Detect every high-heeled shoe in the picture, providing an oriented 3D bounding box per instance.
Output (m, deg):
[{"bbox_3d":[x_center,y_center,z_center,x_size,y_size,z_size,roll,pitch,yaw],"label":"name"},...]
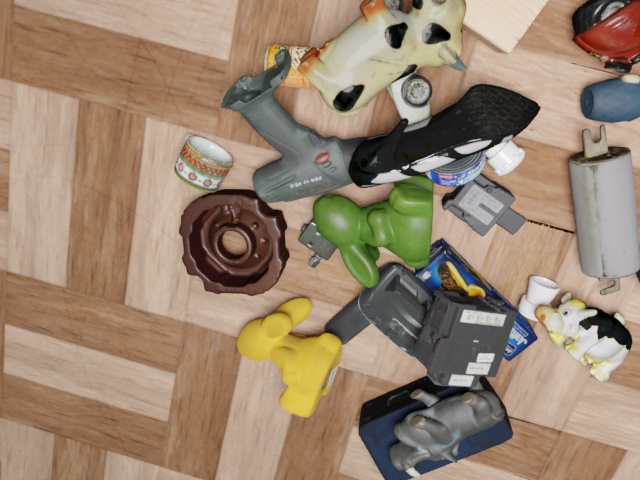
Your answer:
[{"bbox_3d":[0.161,-0.123,0.706,0.249,0.145,0.086,-9,68,-21],"label":"high-heeled shoe"}]

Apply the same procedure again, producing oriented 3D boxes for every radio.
[{"bbox_3d":[0.184,0.301,0.891,0.230,0.073,0.131,-30,102,16],"label":"radio"}]

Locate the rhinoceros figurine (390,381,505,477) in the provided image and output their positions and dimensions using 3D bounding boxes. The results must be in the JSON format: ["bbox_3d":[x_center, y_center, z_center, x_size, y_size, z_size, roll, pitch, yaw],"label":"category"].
[{"bbox_3d":[0.183,0.280,0.812,0.190,0.073,0.112,-37,110,15],"label":"rhinoceros figurine"}]

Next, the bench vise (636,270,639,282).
[{"bbox_3d":[0.566,0.032,0.712,0.241,0.129,0.223,11,109,12],"label":"bench vise"}]

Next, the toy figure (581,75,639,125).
[{"bbox_3d":[0.423,-0.184,0.690,0.155,0.064,0.058,-3,71,5],"label":"toy figure"}]

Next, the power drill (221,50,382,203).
[{"bbox_3d":[-0.017,-0.152,0.737,0.232,0.086,0.207,-22,134,22],"label":"power drill"}]

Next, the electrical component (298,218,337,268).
[{"bbox_3d":[-0.002,-0.003,0.838,0.063,0.021,0.094,33,112,-3],"label":"electrical component"}]

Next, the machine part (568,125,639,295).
[{"bbox_3d":[0.391,-0.037,0.736,0.079,0.079,0.243,-12,106,13],"label":"machine part"}]

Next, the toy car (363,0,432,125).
[{"bbox_3d":[0.100,-0.248,0.708,0.056,0.073,0.201,-20,105,14],"label":"toy car"}]

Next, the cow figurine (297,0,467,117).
[{"bbox_3d":[0.084,-0.220,0.628,0.195,0.085,0.127,-35,115,15],"label":"cow figurine"}]

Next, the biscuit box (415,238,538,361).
[{"bbox_3d":[0.235,0.091,0.814,0.202,0.059,0.063,42,109,-8],"label":"biscuit box"}]

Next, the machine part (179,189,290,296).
[{"bbox_3d":[-0.133,0.003,0.842,0.179,0.056,0.179,3,109,9],"label":"machine part"}]

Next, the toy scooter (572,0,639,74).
[{"bbox_3d":[0.413,-0.265,0.656,0.184,0.075,0.135,-31,103,13],"label":"toy scooter"}]

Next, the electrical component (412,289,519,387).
[{"bbox_3d":[0.198,0.142,0.752,0.115,0.058,0.134,11,105,-19],"label":"electrical component"}]

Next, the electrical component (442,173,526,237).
[{"bbox_3d":[0.242,-0.045,0.773,0.119,0.048,0.075,38,111,-4],"label":"electrical component"}]

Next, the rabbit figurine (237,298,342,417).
[{"bbox_3d":[-0.058,0.177,0.864,0.173,0.122,0.162,21,119,21],"label":"rabbit figurine"}]

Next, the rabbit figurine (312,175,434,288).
[{"bbox_3d":[0.075,-0.022,0.779,0.170,0.121,0.158,4,121,10],"label":"rabbit figurine"}]

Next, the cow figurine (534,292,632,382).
[{"bbox_3d":[0.389,0.128,0.781,0.167,0.068,0.098,38,101,-28],"label":"cow figurine"}]

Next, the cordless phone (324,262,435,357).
[{"bbox_3d":[0.104,0.137,0.852,0.146,0.089,0.184,42,121,-8],"label":"cordless phone"}]
